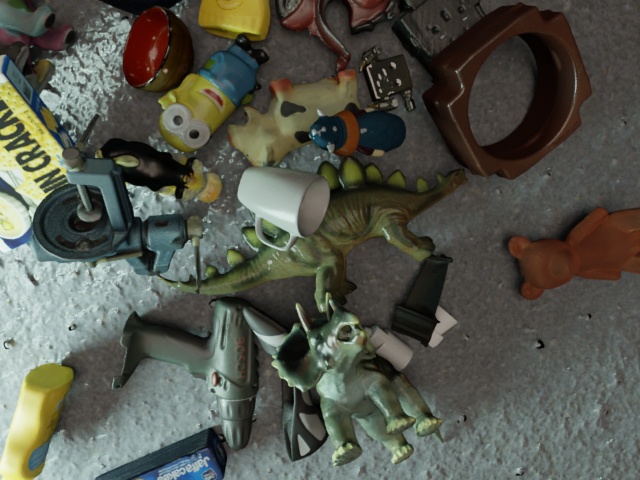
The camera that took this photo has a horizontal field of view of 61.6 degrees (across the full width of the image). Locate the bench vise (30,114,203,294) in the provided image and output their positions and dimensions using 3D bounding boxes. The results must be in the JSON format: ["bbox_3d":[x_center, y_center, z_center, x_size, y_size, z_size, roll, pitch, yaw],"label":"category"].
[{"bbox_3d":[-0.259,-0.030,0.677,0.224,0.240,0.129,5,58,-6],"label":"bench vise"}]

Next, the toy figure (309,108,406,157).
[{"bbox_3d":[0.047,-0.141,0.717,0.154,0.057,0.064,-9,58,-33],"label":"toy figure"}]

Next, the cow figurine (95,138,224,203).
[{"bbox_3d":[-0.219,-0.097,0.748,0.167,0.098,0.068,14,89,-6],"label":"cow figurine"}]

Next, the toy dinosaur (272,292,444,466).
[{"bbox_3d":[0.065,0.206,0.759,0.131,0.404,0.192,-33,57,7],"label":"toy dinosaur"}]

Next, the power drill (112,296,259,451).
[{"bbox_3d":[-0.192,0.193,0.791,0.207,0.086,0.231,9,94,-2],"label":"power drill"}]

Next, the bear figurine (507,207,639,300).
[{"bbox_3d":[0.397,0.022,0.802,0.196,0.132,0.120,-16,97,-9],"label":"bear figurine"}]

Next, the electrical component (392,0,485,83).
[{"bbox_3d":[0.174,-0.315,0.778,0.115,0.058,0.134,-41,99,-2],"label":"electrical component"}]

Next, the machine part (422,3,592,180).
[{"bbox_3d":[0.261,-0.205,0.755,0.201,0.087,0.200,-40,120,-1],"label":"machine part"}]

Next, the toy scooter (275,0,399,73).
[{"bbox_3d":[0.039,-0.318,0.758,0.184,0.075,0.135,-27,99,1],"label":"toy scooter"}]

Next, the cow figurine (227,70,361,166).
[{"bbox_3d":[-0.035,-0.164,0.766,0.195,0.085,0.127,-12,96,-8],"label":"cow figurine"}]

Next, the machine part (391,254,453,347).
[{"bbox_3d":[0.159,0.084,0.814,0.039,0.084,0.139,26,87,-46],"label":"machine part"}]

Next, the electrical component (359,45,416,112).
[{"bbox_3d":[0.096,-0.233,0.786,0.078,0.045,0.102,-13,98,-2],"label":"electrical component"}]

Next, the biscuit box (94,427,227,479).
[{"bbox_3d":[-0.244,0.359,0.813,0.203,0.063,0.059,-23,99,-2],"label":"biscuit box"}]

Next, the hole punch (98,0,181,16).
[{"bbox_3d":[-0.227,-0.349,0.698,0.116,0.142,0.092,6,96,25],"label":"hole punch"}]

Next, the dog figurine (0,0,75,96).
[{"bbox_3d":[-0.452,-0.300,0.703,0.219,0.108,0.191,34,95,-3],"label":"dog figurine"}]

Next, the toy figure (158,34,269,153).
[{"bbox_3d":[-0.149,-0.199,0.752,0.082,0.089,0.180,37,83,4],"label":"toy figure"}]

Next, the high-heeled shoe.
[{"bbox_3d":[-0.063,0.214,0.792,0.248,0.086,0.145,46,78,-22],"label":"high-heeled shoe"}]

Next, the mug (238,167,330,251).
[{"bbox_3d":[-0.054,-0.047,0.703,0.107,0.081,0.109,23,105,25],"label":"mug"}]

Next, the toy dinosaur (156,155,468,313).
[{"bbox_3d":[-0.002,-0.002,0.780,0.471,0.105,0.198,-28,90,-1],"label":"toy dinosaur"}]
